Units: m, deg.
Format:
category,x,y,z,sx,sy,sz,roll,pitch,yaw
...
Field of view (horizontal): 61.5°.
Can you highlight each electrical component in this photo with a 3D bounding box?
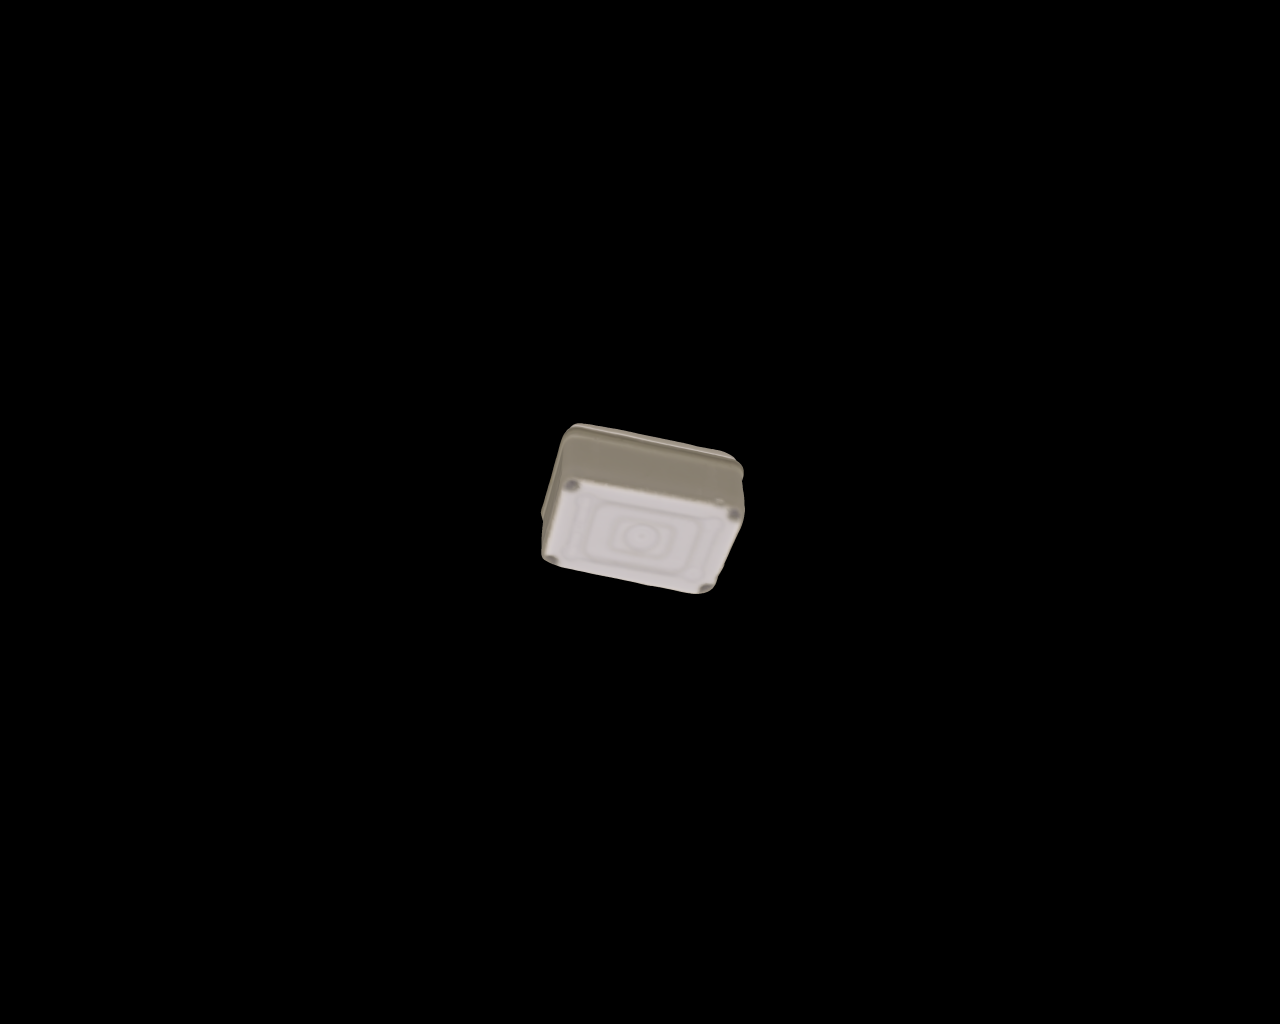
category,x,y,z,sx,sy,sz,roll,pitch,yaw
electrical component,0.001,-0.003,0.650,0.113,0.078,0.057,12,40,-10
